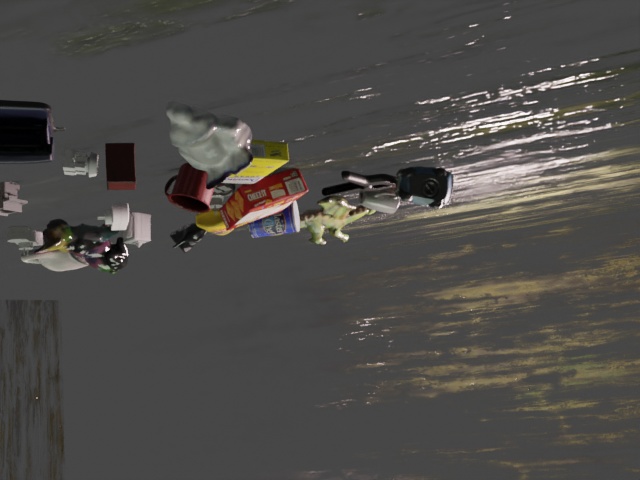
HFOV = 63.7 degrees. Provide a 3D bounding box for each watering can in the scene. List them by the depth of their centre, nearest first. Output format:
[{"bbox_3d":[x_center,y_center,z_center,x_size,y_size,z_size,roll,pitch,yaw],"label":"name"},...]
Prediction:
[{"bbox_3d":[-0.797,0.046,1.702,0.223,0.104,0.347,-11,174,18],"label":"watering can"}]

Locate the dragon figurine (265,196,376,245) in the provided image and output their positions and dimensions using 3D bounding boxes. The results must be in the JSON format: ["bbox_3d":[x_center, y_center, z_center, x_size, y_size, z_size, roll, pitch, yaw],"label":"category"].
[{"bbox_3d":[0.005,-0.084,1.665,0.411,0.124,0.238,-6,153,-20],"label":"dragon figurine"}]

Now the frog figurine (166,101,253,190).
[{"bbox_3d":[-0.195,-0.180,0.869,0.137,0.125,0.157,-6,138,43],"label":"frog figurine"}]
